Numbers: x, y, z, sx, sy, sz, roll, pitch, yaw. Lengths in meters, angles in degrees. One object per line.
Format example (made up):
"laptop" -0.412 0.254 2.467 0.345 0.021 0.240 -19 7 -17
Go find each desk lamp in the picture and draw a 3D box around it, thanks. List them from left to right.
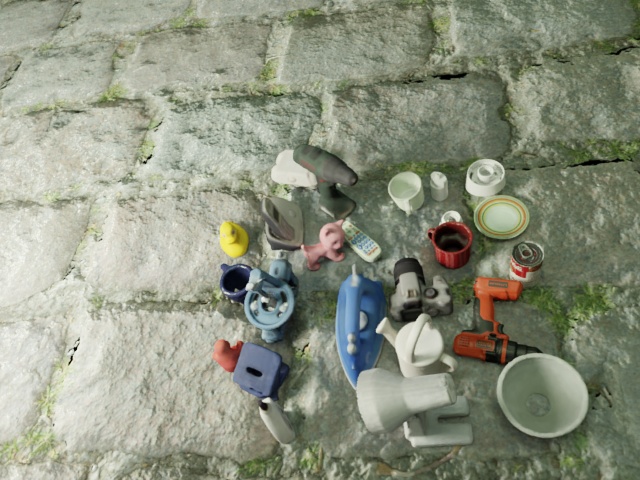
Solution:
"desk lamp" 0.185 0.317 1.100 0.203 0.214 0.118 -7 55 10

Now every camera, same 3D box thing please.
"camera" 0.223 0.103 1.307 0.143 0.101 0.136 -10 54 8

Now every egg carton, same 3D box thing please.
"egg carton" -0.060 -0.198 1.607 0.150 0.069 0.107 8 59 19

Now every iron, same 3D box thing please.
"iron" 0.081 0.186 1.262 0.118 0.142 0.258 -3 56 13

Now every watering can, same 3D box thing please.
"watering can" 0.197 0.218 1.177 0.172 0.194 0.101 3 57 17

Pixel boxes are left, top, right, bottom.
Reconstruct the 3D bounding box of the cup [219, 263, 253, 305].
"cup" -0.198 0.112 1.414 0.092 0.095 0.117 -42 56 -15

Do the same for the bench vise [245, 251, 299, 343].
"bench vise" -0.124 0.107 1.321 0.121 0.220 0.207 -13 54 6

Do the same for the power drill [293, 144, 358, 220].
"power drill" 0.028 -0.149 1.464 0.076 0.209 0.228 -43 57 -15

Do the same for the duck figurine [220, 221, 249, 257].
"duck figurine" -0.237 -0.016 1.518 0.077 0.086 0.104 -20 54 0

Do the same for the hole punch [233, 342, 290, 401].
"hole punch" -0.134 0.294 1.275 0.108 0.091 0.101 16 62 24

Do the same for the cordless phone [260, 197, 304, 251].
"cordless phone" -0.106 -0.069 1.458 0.094 0.185 0.147 -11 54 7

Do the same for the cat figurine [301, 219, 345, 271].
"cat figurine" 0.013 0.005 1.418 0.128 0.118 0.067 -23 54 -1

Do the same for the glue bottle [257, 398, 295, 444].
"glue bottle" -0.097 0.358 1.170 0.037 0.173 0.078 -28 54 -5

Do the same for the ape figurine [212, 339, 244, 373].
"ape figurine" -0.214 0.259 1.319 0.077 0.092 0.076 -8 55 9

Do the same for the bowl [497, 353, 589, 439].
"bowl" 0.433 0.313 1.125 0.167 0.075 0.167 -7 55 10
